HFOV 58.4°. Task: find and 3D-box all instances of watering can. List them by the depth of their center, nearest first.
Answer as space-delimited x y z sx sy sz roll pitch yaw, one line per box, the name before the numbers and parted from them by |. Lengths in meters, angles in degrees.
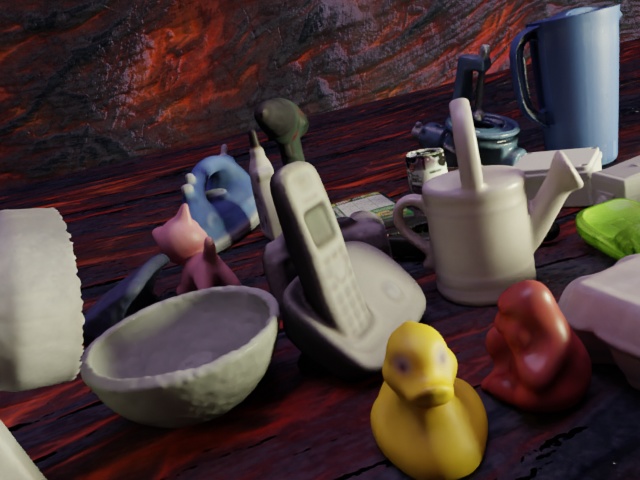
watering can | 0.160 -0.044 0.564 0.173 0.194 0.101 -14 18 -3

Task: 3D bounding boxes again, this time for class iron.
iron | -0.182 -0.071 0.962 0.118 0.141 0.258 -8 18 14

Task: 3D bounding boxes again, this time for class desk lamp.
desk lamp | -0.237 0.100 0.359 0.204 0.214 0.117 -25 21 -33

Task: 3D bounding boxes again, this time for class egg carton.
egg carton | 0.245 0.060 0.392 0.107 0.069 0.150 -19 19 -19

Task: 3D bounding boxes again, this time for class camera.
camera | 0.006 0.002 0.679 0.143 0.101 0.136 -12 18 2

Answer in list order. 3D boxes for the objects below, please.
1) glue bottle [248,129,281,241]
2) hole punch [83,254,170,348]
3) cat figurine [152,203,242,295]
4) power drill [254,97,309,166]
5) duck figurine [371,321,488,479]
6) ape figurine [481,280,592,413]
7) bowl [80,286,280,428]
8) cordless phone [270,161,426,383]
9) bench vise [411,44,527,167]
glue bottle | -0.086 -0.087 0.894 0.037 0.173 0.078 -18 19 -15
hole punch | -0.212 0.074 0.625 0.101 0.091 0.108 -10 18 8
cat figurine | -0.162 0.014 0.730 0.067 0.118 0.127 -24 21 -32
power drill | -0.052 -0.147 0.996 0.075 0.209 0.229 -9 18 10
duck figurine | 0.067 0.094 0.382 0.077 0.086 0.104 -12 18 0
ape figurine | 0.144 0.070 0.394 0.076 0.092 0.078 -6 19 18
bowl | -0.107 0.106 0.484 0.167 0.075 0.167 -11 18 4
cordless phone | 0.022 0.013 0.498 0.093 0.185 0.148 -2 21 29
bench vise | 0.233 -0.205 0.962 0.206 0.220 0.122 -2 21 31
